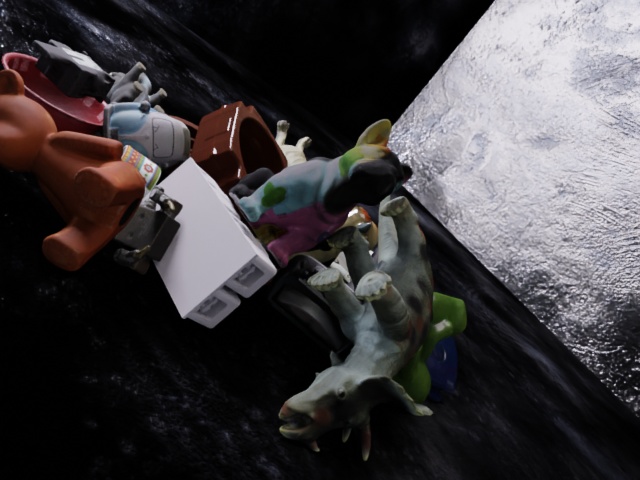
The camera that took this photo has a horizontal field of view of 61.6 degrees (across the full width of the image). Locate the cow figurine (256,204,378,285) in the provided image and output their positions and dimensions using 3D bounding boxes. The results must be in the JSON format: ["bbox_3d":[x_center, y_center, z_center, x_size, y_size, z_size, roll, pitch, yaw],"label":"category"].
[{"bbox_3d":[-0.002,-0.002,0.816,0.195,0.085,0.127,-7,-32,-19],"label":"cow figurine"}]

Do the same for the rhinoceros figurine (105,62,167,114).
[{"bbox_3d":[-0.330,-0.243,0.930,0.073,0.112,0.190,47,10,-39],"label":"rhinoceros figurine"}]

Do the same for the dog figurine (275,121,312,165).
[{"bbox_3d":[-0.086,-0.137,1.171,0.121,0.191,0.172,19,-45,-33],"label":"dog figurine"}]

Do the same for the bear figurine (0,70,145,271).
[{"bbox_3d":[-0.285,-0.079,0.554,0.196,0.120,0.132,36,19,-8],"label":"bear figurine"}]

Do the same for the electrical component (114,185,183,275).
[{"bbox_3d":[-0.198,-0.014,0.616,0.078,0.102,0.045,25,-12,31],"label":"electrical component"}]

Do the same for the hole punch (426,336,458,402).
[{"bbox_3d":[0.176,0.196,0.905,0.142,0.092,0.116,36,19,-27],"label":"hole punch"}]

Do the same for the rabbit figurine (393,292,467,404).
[{"bbox_3d":[0.138,0.159,0.782,0.121,0.170,0.159,2,-12,28],"label":"rabbit figurine"}]

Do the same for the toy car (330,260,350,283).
[{"bbox_3d":[0.039,0.092,0.899,0.202,0.073,0.056,40,12,3],"label":"toy car"}]

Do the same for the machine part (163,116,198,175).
[{"bbox_3d":[-0.235,-0.156,0.966,0.179,0.056,0.179,28,21,-12],"label":"machine part"}]

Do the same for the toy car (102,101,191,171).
[{"bbox_3d":[-0.245,-0.143,0.796,0.103,0.109,0.161,3,4,10],"label":"toy car"}]

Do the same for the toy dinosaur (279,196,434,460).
[{"bbox_3d":[0.086,0.078,0.670,0.131,0.192,0.405,-10,27,30],"label":"toy dinosaur"}]

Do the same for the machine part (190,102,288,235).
[{"bbox_3d":[-0.123,-0.104,0.884,0.087,0.201,0.201,-19,-46,19],"label":"machine part"}]

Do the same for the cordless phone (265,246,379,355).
[{"bbox_3d":[0.028,0.056,0.761,0.146,0.184,0.089,41,-15,-2],"label":"cordless phone"}]

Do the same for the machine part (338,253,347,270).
[{"bbox_3d":[0.034,0.049,1.006,0.079,0.079,0.243,0,37,-39],"label":"machine part"}]

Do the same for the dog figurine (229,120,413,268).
[{"bbox_3d":[0.006,-0.068,0.691,0.219,0.108,0.192,-31,21,-7],"label":"dog figurine"}]

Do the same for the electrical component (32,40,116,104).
[{"bbox_3d":[-0.354,-0.237,0.751,0.075,0.047,0.119,41,16,4],"label":"electrical component"}]
